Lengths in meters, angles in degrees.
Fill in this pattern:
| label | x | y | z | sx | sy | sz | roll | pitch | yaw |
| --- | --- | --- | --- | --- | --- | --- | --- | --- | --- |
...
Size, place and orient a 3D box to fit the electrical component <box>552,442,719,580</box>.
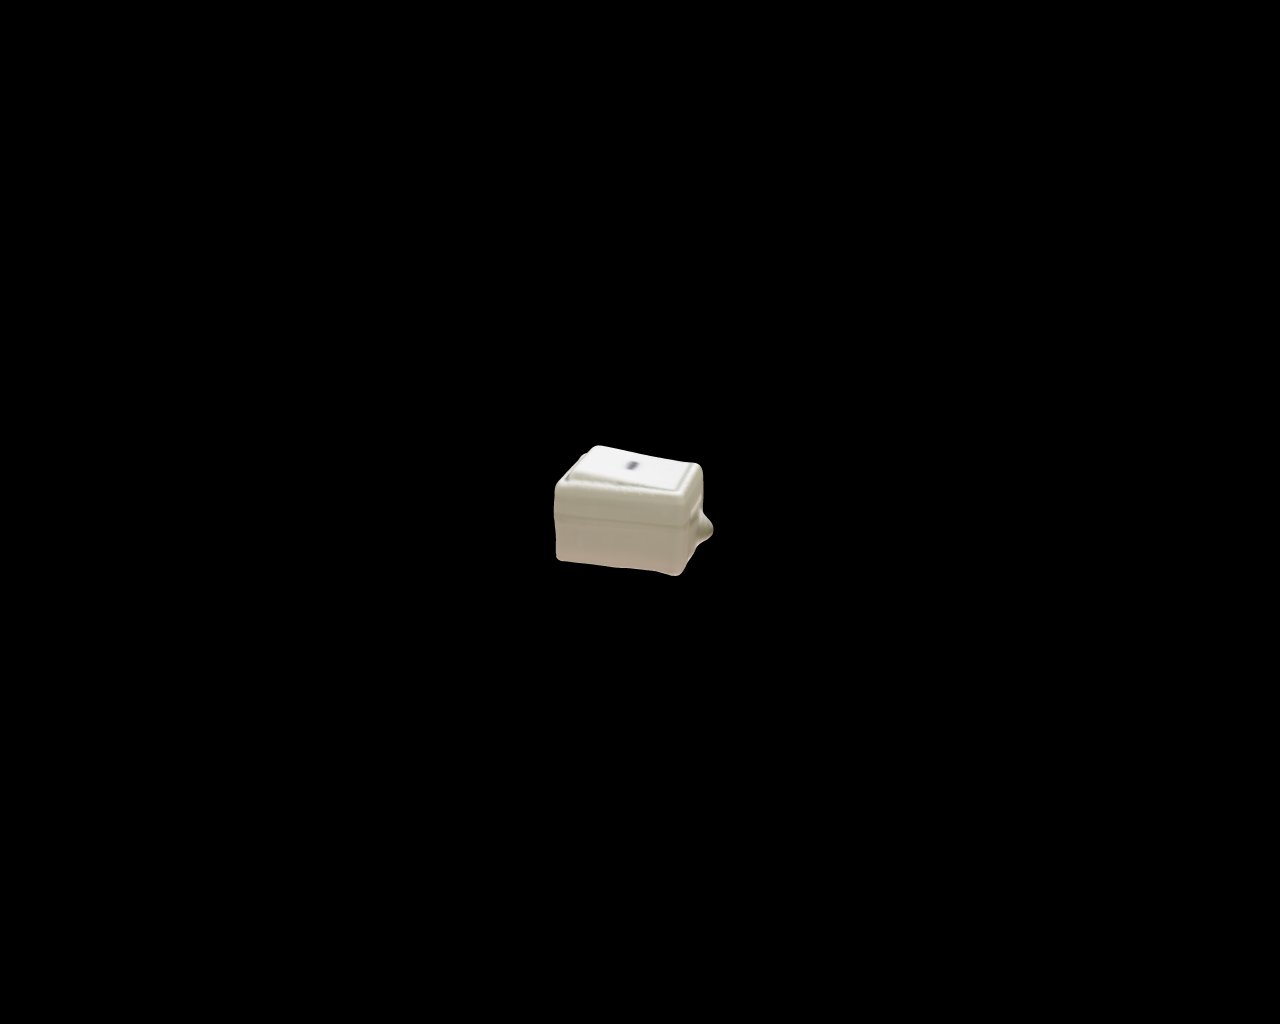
| label | x | y | z | sx | sy | sz | roll | pitch | yaw |
| --- | --- | --- | --- | --- | --- | --- | --- | --- | --- |
| electrical component | 0.001 | -0.003 | 0.650 | 0.096 | 0.061 | 0.062 | 6 | 24 | 14 |
